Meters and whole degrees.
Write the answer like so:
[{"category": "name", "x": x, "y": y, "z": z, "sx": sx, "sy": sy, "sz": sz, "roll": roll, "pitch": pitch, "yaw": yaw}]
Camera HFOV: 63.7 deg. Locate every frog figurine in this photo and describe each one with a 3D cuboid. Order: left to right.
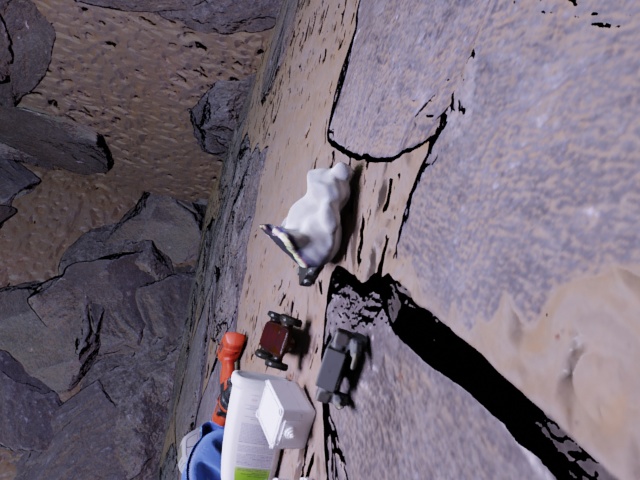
[{"category": "frog figurine", "x": 0.002, "y": -0.040, "z": 0.791, "sx": 0.160, "sy": 0.122, "sz": 0.136, "roll": -43, "pitch": 3, "yaw": -11}]
